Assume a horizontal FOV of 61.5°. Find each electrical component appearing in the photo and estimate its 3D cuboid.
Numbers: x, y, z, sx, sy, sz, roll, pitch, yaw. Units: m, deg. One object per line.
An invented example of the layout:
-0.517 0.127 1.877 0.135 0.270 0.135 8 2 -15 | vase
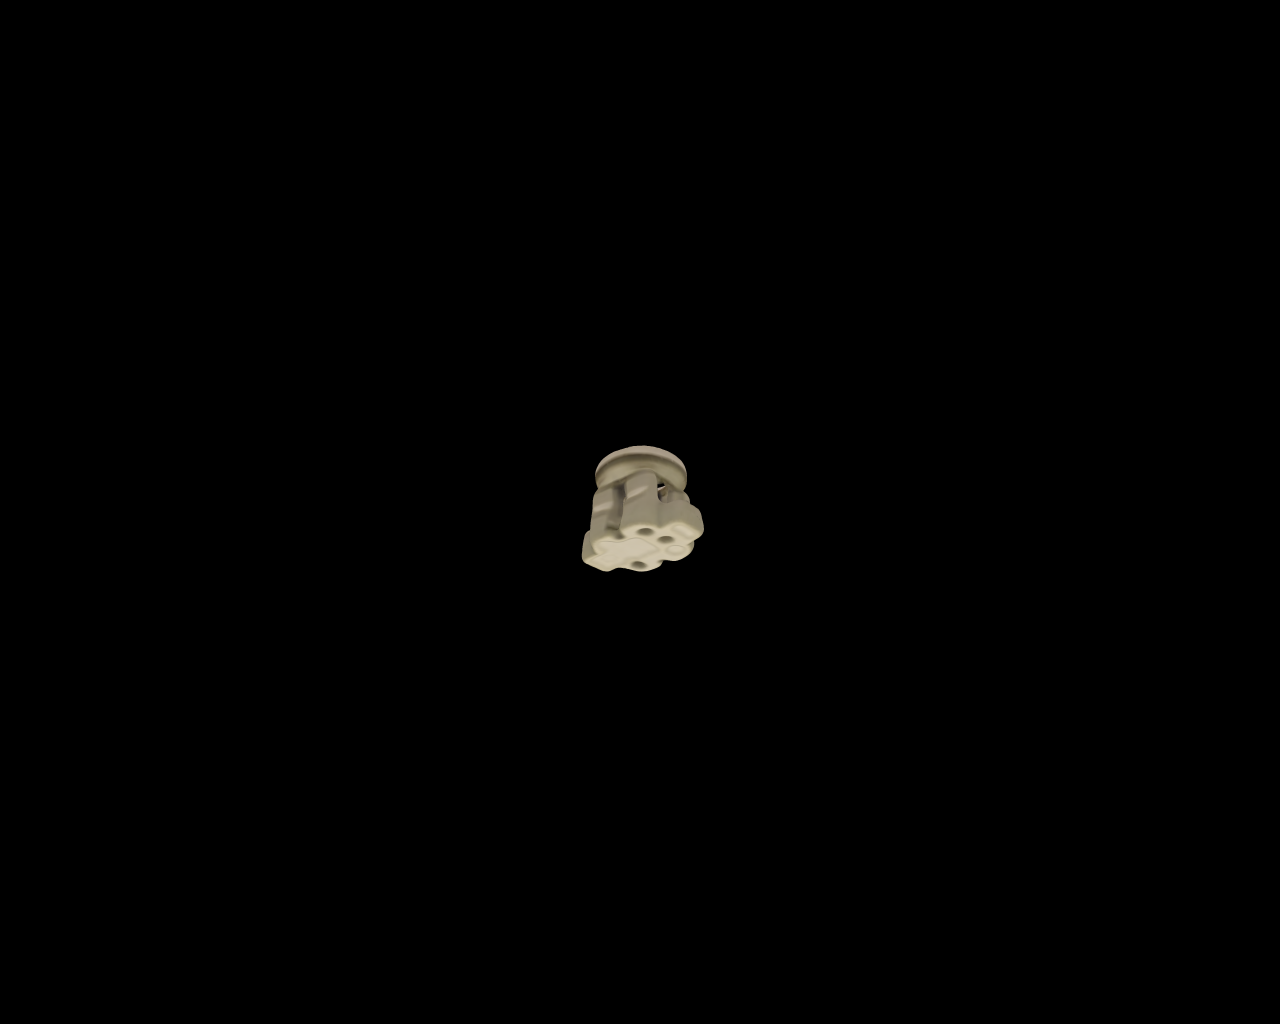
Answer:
0.001 -0.003 0.650 0.078 0.057 0.058 -22 -36 34 | electrical component
